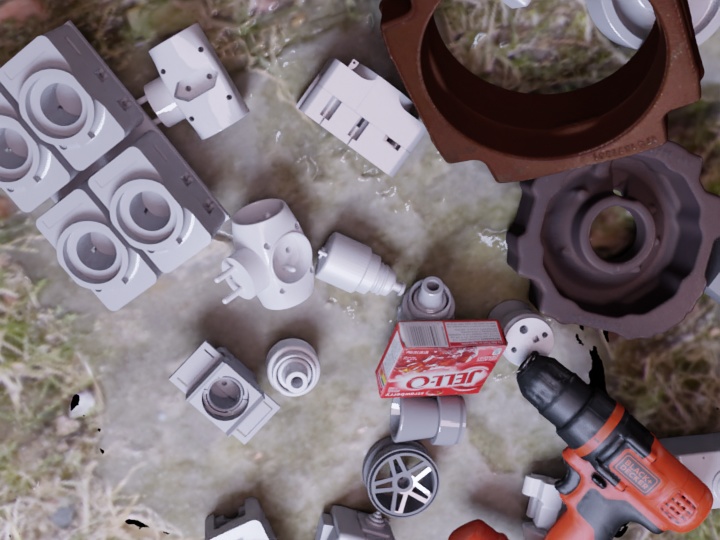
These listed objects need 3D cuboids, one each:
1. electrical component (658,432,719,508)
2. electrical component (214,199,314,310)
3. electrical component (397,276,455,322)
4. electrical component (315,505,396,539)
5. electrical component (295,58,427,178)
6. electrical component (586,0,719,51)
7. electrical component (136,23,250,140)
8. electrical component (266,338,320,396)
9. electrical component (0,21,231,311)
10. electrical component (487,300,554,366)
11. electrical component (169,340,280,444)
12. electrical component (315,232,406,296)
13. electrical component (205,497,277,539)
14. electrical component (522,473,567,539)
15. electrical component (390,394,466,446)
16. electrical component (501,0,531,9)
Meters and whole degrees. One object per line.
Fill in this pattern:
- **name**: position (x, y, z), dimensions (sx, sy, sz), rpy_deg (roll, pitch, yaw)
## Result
- **electrical component**: position (0.294, 0.170, 0.911), dimensions (0.100, 0.100, 0.048), rpy_deg (-5, 89, -7)
- **electrical component**: position (-0.079, -0.003, 0.832), dimensions (0.079, 0.044, 0.077), rpy_deg (-37, 123, -33)
- **electrical component**: position (0.055, 0.028, 0.863), dimensions (0.048, 0.062, 0.048), rpy_deg (1, 59, -2)
- **electrical component**: position (-0.009, 0.243, 0.901), dimensions (0.061, 0.061, 0.096), rpy_deg (18, 98, -11)
- **electrical component**: position (0.003, -0.122, 0.836), dimensions (0.089, 0.050, 0.055), rpy_deg (35, 95, -13)
- **electrical component**: position (0.229, -0.223, 0.842), dimensions (0.108, 0.060, 0.108), rpy_deg (-2, 102, -8)
- **electrical component**: position (-0.137, -0.134, 0.817), dimensions (0.079, 0.043, 0.077), rpy_deg (-28, 104, 7)
- **electrical component**: position (-0.053, 0.081, 0.862), dimensions (0.043, 0.062, 0.043), rpy_deg (-2, 102, -8)
- **electrical component**: position (-0.201, -0.073, 0.796), dimensions (0.105, 0.060, 0.186), rpy_deg (-34, 105, 18)
- **electrical component**: position (0.132, 0.052, 0.886), dimensions (0.045, 0.055, 0.045), rpy_deg (-2, 102, -8)
- **electrical component**: position (-0.108, 0.094, 0.856), dimensions (0.081, 0.064, 0.042), rpy_deg (44, 91, -14)
- **electrical component**: position (0.000, 0.000, 0.865), dimensions (0.078, 0.040, 0.040), rpy_deg (24, 97, -12)
- **electrical component**: position (-0.090, 0.246, 0.893), dimensions (0.050, 0.055, 0.089), rpy_deg (-24, 104, -3)
- **electrical component**: position (0.168, 0.211, 0.929), dimensions (0.066, 0.048, 0.055), rpy_deg (13, 92, -10)
- **electrical component**: position (0.056, 0.123, 0.895), dimensions (0.055, 0.045, 0.045), rpy_deg (6, 100, -9)
- **electrical component**: position (0.127, -0.240, 0.816), dimensions (0.047, 0.076, 0.065), rpy_deg (34, 95, -13)
